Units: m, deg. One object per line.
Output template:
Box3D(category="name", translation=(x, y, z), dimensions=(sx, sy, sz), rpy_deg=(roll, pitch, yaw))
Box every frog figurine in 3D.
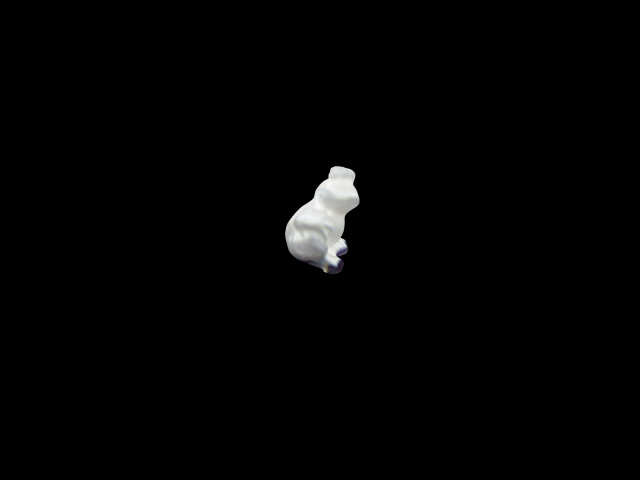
Box3D(category="frog figurine", translation=(0.003, -0.043, 0.850), dimensions=(0.123, 0.157, 0.139), rpy_deg=(11, 25, 27))
